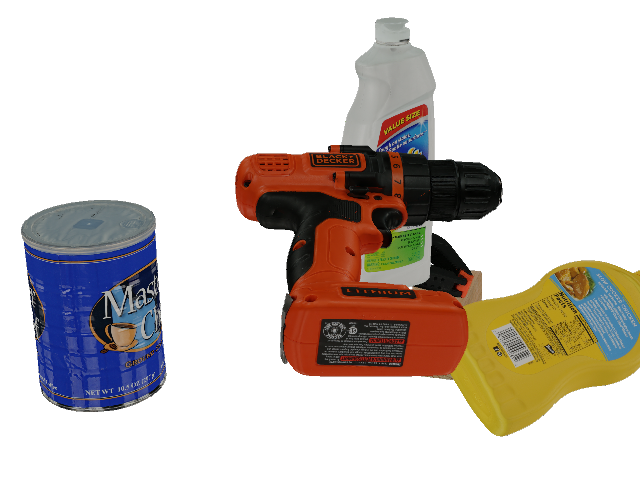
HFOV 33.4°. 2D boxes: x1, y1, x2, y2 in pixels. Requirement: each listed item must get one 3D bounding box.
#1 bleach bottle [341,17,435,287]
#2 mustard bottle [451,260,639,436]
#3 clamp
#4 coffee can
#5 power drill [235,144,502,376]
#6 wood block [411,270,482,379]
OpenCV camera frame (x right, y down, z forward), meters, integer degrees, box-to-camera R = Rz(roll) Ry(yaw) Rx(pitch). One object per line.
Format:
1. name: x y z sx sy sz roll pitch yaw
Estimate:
1. bleach bottle: 0.057 -0.078 0.992 0.102 0.251 0.068 -10 24 -23
2. mustard bottle: 0.190 0.066 0.800 0.191 0.096 0.058 -22 -30 -15
3. clamp: 0.081 0.006 1.261 0.210 0.036 0.164 37 41 26
4. coffee can: -0.179 0.050 0.851 0.103 0.140 0.103 -1 22 0
5. power drill: 0.040 0.005 0.676 0.184 0.057 0.187 -1 35 -5
6. wood block: 0.174 0.116 1.557 0.091 0.090 0.205 5 19 17
